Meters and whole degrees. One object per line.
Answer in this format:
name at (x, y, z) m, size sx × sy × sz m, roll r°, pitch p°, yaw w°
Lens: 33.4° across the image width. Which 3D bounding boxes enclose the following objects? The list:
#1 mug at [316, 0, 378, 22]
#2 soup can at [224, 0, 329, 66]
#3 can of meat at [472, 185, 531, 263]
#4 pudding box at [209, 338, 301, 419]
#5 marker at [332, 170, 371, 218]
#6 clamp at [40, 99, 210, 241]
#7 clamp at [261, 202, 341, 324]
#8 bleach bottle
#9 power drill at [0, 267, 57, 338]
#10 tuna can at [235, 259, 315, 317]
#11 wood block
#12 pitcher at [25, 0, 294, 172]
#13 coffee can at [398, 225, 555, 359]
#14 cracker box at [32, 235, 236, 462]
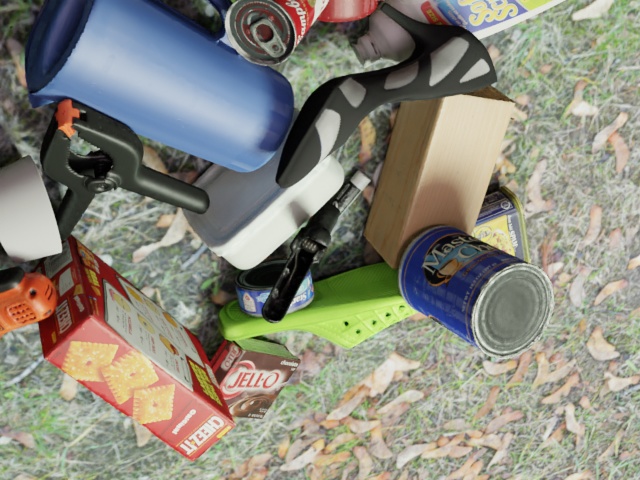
mug at (0.028, -0.263, 1.037) m, size 0.117 × 0.093 × 0.081 m, roll 7°, pitch 125°, yaw 13°
soup can at (-0.036, -0.213, 0.974) m, size 0.068 × 0.102 × 0.068 m, roll 13°, pitch 131°, yaw 15°
can of meat at (0.199, -0.002, 1.278) m, size 0.084 × 0.057 × 0.102 m, roll -22°, pitch 123°, yaw -10°
pudding box at (-0.086, 0.159, 1.233) m, size 0.113 × 0.039 × 0.090 m, roll 17°, pitch 111°, yaw -55°
marker at (0.012, -0.027, 1.207) m, size 0.020 × 0.020 × 0.121 m, roll 34°, pitch 100°, yaw -33°
clamp at (-0.215, -0.061, 1.015) m, size 0.164 × 0.036 × 0.210 m, roll -15°, pitch 152°, yaw 10°
clamp at (-0.007, 0.001, 1.113) m, size 0.039 × 0.171 × 0.120 m, roll 34°, pitch 126°, yaw -8°
bleach bottle at (0.152, -0.247, 1.124) m, size 0.251 × 0.068 × 0.102 m, roll -29°, pitch 124°, yaw -3°
power drill at (-0.362, 0.027, 0.983) m, size 0.184 × 0.057 × 0.187 m, roll -19°, pitch 126°, yaw 14°
tuna can at (-0.050, 0.052, 1.181) m, size 0.086 × 0.086 × 0.034 m, roll -16°, pitch 111°, yaw -15°
wood block at (0.129, -0.077, 1.188) m, size 0.090 × 0.090 × 0.206 m, roll 4°, pitch 115°, yaw -25°
pitcher at (-0.140, -0.161, 1.004) m, size 0.242 × 0.149 × 0.145 m, roll 23°, pitch 71°, yaw -35°
coffee can at (0.161, 0.052, 1.119) m, size 0.102 × 0.140 × 0.103 m, roll -9°, pitch 111°, yaw -26°
cracker box at (-0.197, 0.114, 1.106) m, size 0.072 × 0.164 × 0.213 m, roll -41°, pitch 124°, yaw 5°
